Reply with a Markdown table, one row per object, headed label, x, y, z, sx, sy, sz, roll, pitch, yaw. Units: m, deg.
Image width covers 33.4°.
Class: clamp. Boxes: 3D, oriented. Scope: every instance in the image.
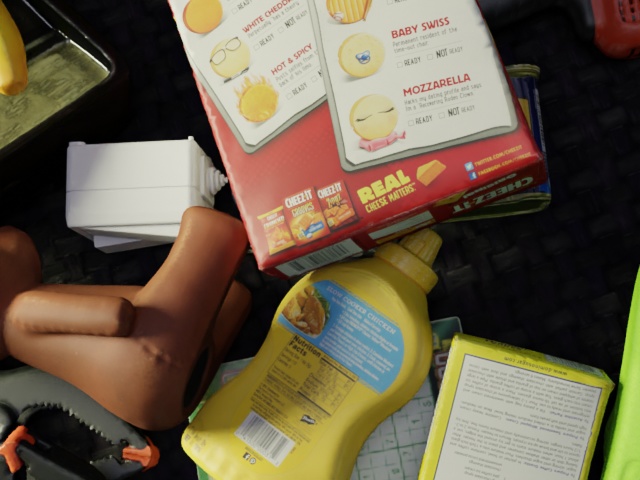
| label | x | y | z | sx | sy | sz | roll | pitch | yaw |
| --- | --- | --- | --- | --- | --- | --- | --- | --- | --- |
| clamp | -0.205 | 0.109 | 0.672 | 0.210 | 0.036 | 0.164 | 2 | 79 | 4 |
| clamp | -0.154 | 0.197 | 0.634 | 0.120 | 0.039 | 0.171 | -33 | 96 | -3 |

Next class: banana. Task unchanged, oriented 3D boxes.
| label | x | y | z | sx | sy | sz | roll | pitch | yaw |
| --- | --- | --- | --- | --- | --- | --- | --- | --- | --- |
| banana | -0.245 | -0.151 | 0.634 | 0.198 | 0.037 | 0.069 | 27 | 69 | 6 |

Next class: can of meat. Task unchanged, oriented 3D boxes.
| label | x | y | z | sx | sy | sz | roll | pitch | yaw |
| --- | --- | --- | --- | --- | --- | --- | --- | --- | --- |
| can of meat | 0.089 | -0.057 | 0.660 | 0.102 | 0.057 | 0.084 | -6 | 82 | 6 |

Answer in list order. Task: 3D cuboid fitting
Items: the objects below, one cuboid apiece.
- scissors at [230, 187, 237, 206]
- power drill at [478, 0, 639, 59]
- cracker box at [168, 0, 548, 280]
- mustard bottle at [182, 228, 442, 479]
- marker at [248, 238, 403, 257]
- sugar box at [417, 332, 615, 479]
| label | x | y | z | sx | sy | sz | roll | pitch | yaw |
| --- | --- | --- | --- | --- | --- | --- | --- | --- | --- |
| scissors | 0.010 | -0.100 | 0.696 | 0.096 | 0.016 | 0.201 | 27 | 84 | 9 |
| power drill | 0.118 | -0.196 | 0.680 | 0.187 | 0.057 | 0.184 | -9 | 79 | 5 |
| cracker box | 0.015 | -0.104 | 0.613 | 0.164 | 0.072 | 0.214 | -22 | 76 | 10 |
| mustard bottle | 0.010 | 0.071 | 0.630 | 0.096 | 0.058 | 0.191 | 33 | 83 | 24 |
| marker | -0.004 | 0.001 | 0.678 | 0.121 | 0.020 | 0.020 | 2 | 80 | 7 |
| sugar box | 0.100 | 0.150 | 0.615 | 0.093 | 0.048 | 0.176 | 15 | 95 | 6 |
